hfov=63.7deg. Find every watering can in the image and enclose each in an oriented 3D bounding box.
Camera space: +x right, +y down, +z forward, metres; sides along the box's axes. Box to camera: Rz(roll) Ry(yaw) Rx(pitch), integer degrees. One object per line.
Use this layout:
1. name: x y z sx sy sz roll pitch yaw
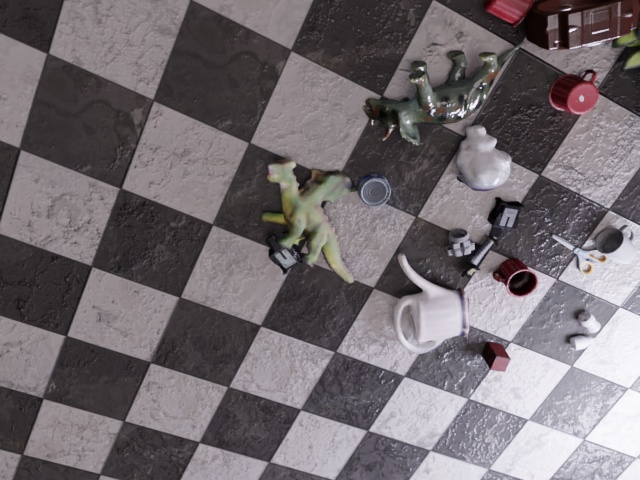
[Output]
1. watering can: 0.322 0.183 1.484 0.224 0.106 0.341 -7 116 -3

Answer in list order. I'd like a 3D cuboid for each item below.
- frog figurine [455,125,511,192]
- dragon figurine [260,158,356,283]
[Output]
1. frog figurine: 0.417 -0.210 1.314 0.137 0.125 0.156 4 128 14
2. dragon figurine: 0.004 -0.068 1.355 0.406 0.124 0.241 34 99 -28
